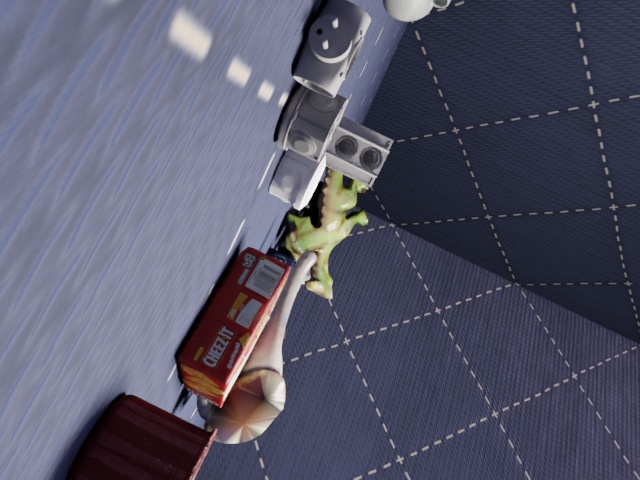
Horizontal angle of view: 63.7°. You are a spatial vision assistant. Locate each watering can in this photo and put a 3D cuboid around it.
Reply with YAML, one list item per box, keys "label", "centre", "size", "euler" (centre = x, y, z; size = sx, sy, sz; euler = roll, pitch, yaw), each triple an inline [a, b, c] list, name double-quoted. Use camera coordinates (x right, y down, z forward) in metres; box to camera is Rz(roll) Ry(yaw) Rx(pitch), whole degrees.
- label: "watering can"
  centre: [-0.105, 0.186, 0.865]
  size: [0.345, 0.103, 0.228]
  euler: [-51, -154, 13]

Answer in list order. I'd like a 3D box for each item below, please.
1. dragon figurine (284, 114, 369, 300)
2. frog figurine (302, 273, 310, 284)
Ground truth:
- label: "dragon figurine"
  centre: [0.003, -0.058, 1.147]
  size: [0.247, 0.122, 0.403]
  euler: [-40, 130, -50]
- label: "frog figurine"
  centre: [-0.076, 0.085, 1.440]
  size: [0.139, 0.124, 0.156]
  euler: [-19, 158, -39]
